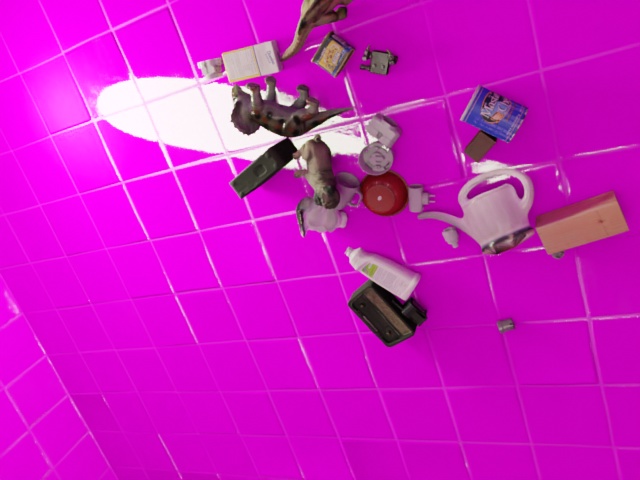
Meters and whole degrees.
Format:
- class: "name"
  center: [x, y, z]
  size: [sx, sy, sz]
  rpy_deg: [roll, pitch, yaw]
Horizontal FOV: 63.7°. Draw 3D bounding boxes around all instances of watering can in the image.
- class: "watering can"
  center: [0.456, -0.060, 1.468]
  size: [0.343, 0.104, 0.227]
  rpy_deg: [-30, 74, 36]

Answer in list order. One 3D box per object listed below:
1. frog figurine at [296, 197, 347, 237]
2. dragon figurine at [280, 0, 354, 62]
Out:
- class: "frog figurine"
  center: [0.005, -0.084, 1.677]
  size: [0.160, 0.125, 0.134]
  rpy_deg: [-13, 120, -10]
- class: "dragon figurine"
  center: [-0.012, -0.597, 1.345]
  size: [0.122, 0.247, 0.403]
  rpy_deg: [40, 121, -6]
